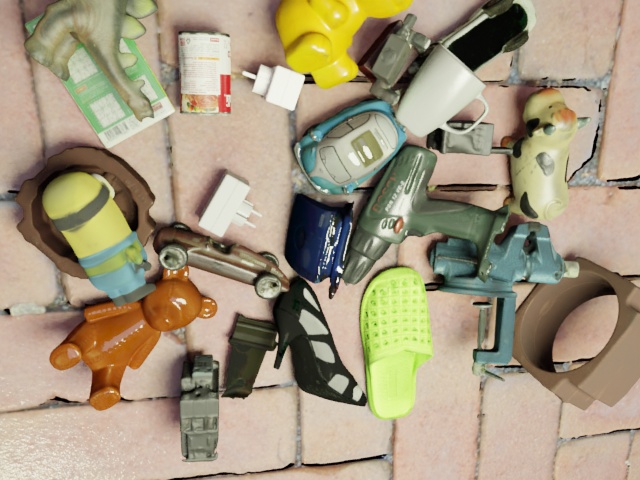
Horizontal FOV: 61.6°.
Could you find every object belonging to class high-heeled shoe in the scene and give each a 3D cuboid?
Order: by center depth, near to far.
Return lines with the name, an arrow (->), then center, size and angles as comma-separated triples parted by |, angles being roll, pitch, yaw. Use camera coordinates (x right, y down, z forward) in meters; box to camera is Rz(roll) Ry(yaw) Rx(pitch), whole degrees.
high-heeled shoe -> 0.010, 0.170, 0.863 | 0.248, 0.086, 0.145 | 39, 59, -39

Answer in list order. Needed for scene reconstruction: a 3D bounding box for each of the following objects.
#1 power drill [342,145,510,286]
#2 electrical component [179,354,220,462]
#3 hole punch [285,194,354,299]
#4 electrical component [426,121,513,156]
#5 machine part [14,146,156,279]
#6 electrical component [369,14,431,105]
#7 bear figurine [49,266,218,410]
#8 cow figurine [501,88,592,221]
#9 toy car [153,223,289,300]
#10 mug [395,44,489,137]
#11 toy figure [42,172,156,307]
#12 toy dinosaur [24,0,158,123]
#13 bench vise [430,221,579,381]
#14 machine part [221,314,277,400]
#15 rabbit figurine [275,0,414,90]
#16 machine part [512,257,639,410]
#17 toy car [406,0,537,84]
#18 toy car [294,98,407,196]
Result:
power drill -> 0.154, -0.009, 0.779 | 0.208, 0.086, 0.232 | 22, 96, 25
electrical component -> -0.180, 0.244, 0.810 | 0.058, 0.115, 0.134 | 0, 108, -12
hole punch -> -0.002, -0.002, 0.772 | 0.092, 0.116, 0.142 | 14, 103, -5
electrical component -> 0.223, -0.149, 0.784 | 0.119, 0.075, 0.047 | 0, 106, -5
machine part -> -0.314, -0.039, 0.734 | 0.179, 0.056, 0.179 | -3, 105, -9
electrical component -> 0.102, -0.228, 0.690 | 0.045, 0.078, 0.102 | 31, 97, 5
bear figurine -> -0.251, 0.127, 0.759 | 0.196, 0.132, 0.120 | -27, 113, 5
cow figurine -> 0.326, -0.121, 0.783 | 0.085, 0.127, 0.194 | -11, 111, -10
toy car -> -0.135, 0.026, 0.766 | 0.202, 0.089, 0.053 | 18, 106, -13
mug -> 0.160, -0.183, 0.712 | 0.109, 0.081, 0.107 | 41, 116, -9
toy figure -> -0.274, -0.001, 0.675 | 0.082, 0.089, 0.180 | -24, 105, -10
toy dinosaur -> -0.307, -0.360, 0.620 | 0.198, 0.105, 0.470 | -30, 104, -9
bench vise -> 0.279, 0.091, 0.831 | 0.224, 0.129, 0.240 | 5, 88, -4
machine part -> -0.114, 0.187, 0.846 | 0.084, 0.039, 0.138 | 16, 102, -20
rabbit figurine -> 0.038, -0.294, 0.676 | 0.173, 0.121, 0.162 | -21, 68, 30
machine part -> 0.408, 0.142, 0.836 | 0.087, 0.201, 0.201 | 30, 99, -19
toy car -> 0.213, -0.270, 0.758 | 0.202, 0.056, 0.073 | -36, 115, 3
toy car -> 0.051, -0.126, 0.747 | 0.162, 0.103, 0.109 | -30, 110, 2
